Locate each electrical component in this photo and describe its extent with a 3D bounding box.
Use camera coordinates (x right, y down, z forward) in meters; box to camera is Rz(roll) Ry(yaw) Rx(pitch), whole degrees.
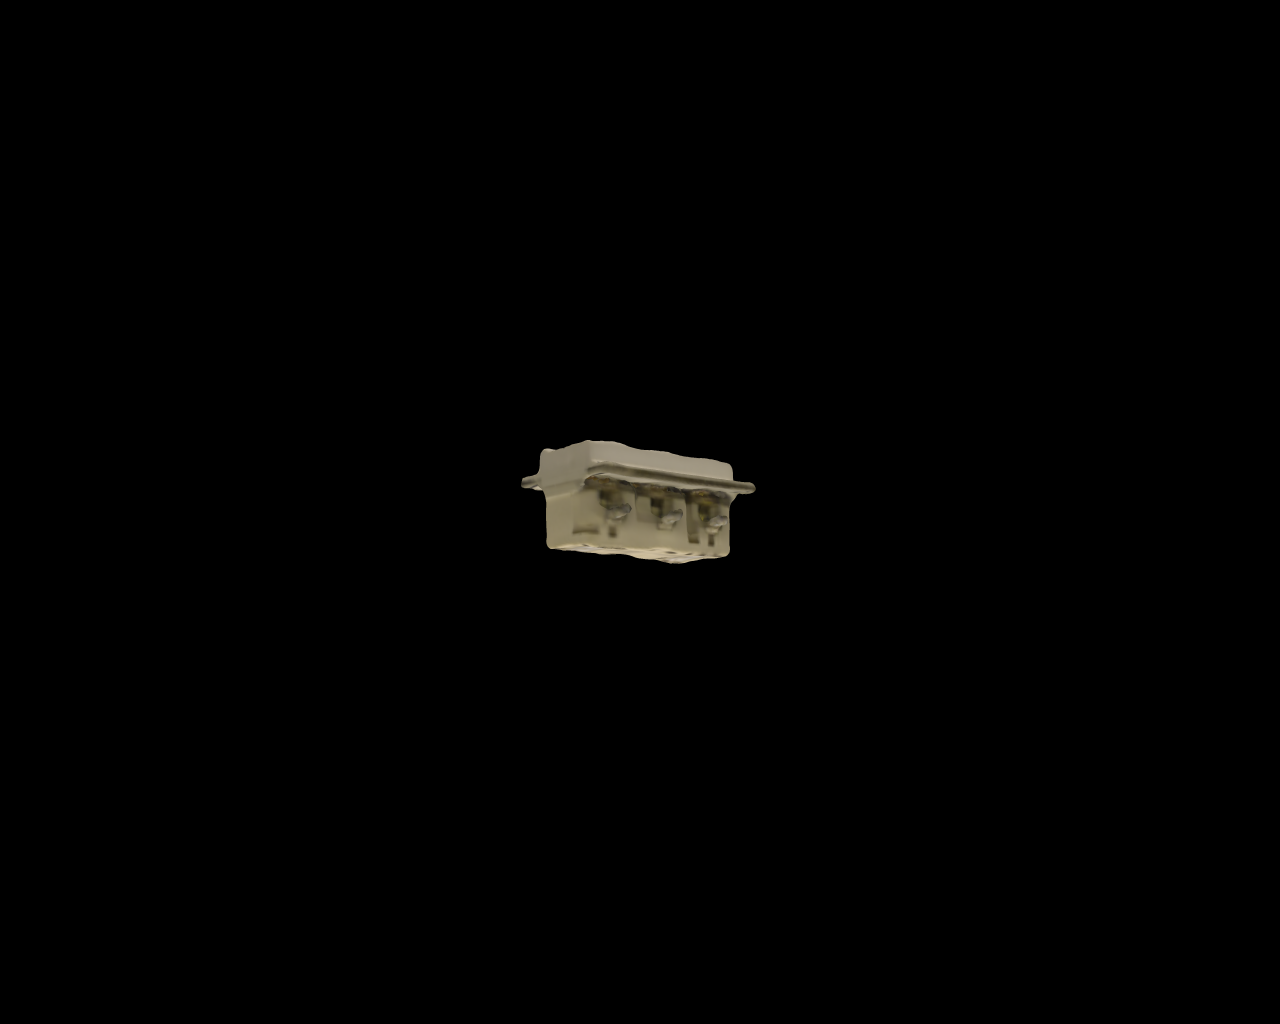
[{"bbox_3d":[0.001,-0.003,0.650,0.121,0.063,0.078,8,-11,-43],"label":"electrical component"}]
